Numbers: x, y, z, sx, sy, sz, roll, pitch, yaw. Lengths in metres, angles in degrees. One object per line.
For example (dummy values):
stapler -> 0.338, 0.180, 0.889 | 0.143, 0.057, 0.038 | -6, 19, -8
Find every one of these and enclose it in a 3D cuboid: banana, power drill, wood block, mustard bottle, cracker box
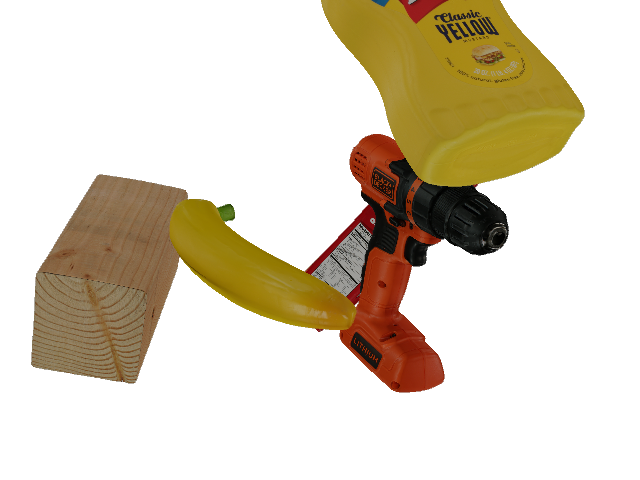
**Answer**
banana -> -0.051, 0.008, 0.678 | 0.069, 0.037, 0.198 | -10, 27, -25
power drill -> 0.077, 0.024, 0.859 | 0.057, 0.188, 0.185 | -5, 26, -27
wood block -> -0.181, 0.027, 0.942 | 0.090, 0.091, 0.206 | 10, 25, -2
mustard bottle -> 0.054, -0.120, 0.572 | 0.096, 0.192, 0.058 | -15, -29, -25
cracker box -> 0.072, -0.004, 1.272 | 0.214, 0.072, 0.164 | -48, -8, 34
